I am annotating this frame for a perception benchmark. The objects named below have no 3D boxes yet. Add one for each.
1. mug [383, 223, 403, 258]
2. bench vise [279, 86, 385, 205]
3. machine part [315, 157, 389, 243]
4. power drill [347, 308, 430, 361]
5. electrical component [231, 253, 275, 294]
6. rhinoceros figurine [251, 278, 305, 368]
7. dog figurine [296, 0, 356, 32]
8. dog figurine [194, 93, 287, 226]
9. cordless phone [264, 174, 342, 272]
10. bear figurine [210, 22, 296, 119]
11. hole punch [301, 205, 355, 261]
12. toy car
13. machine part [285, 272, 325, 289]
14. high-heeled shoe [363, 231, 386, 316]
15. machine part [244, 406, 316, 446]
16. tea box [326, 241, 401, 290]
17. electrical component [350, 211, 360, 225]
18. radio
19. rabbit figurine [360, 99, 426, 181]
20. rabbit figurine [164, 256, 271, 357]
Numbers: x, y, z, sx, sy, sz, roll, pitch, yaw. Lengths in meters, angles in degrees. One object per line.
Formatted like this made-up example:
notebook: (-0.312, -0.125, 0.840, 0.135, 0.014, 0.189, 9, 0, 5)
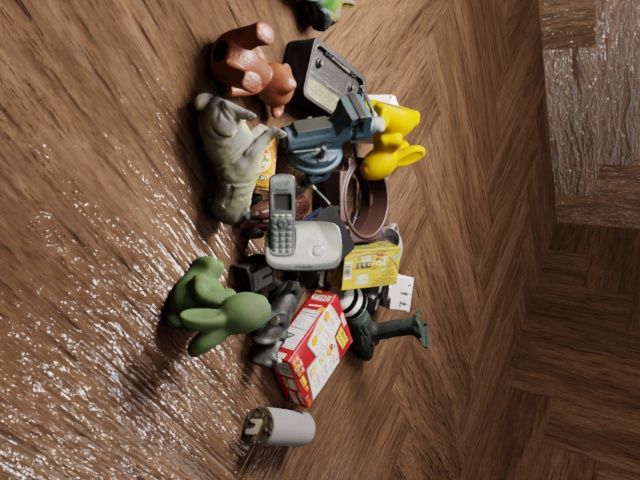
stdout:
mug: (0.193, 0.014, 1.493, 0.107, 0.081, 0.109, 61, 41, -57)
bench vise: (0.016, -0.187, 1.095, 0.224, 0.129, 0.240, -25, 157, -24)
machine part: (0.081, -0.095, 1.269, 0.201, 0.087, 0.201, -6, 99, -50)
power drill: (0.176, 0.245, 1.394, 0.231, 0.207, 0.086, 62, 33, -45)
electrical component: (-0.118, 0.067, 1.065, 0.119, 0.048, 0.074, -22, 115, -51)
rhinoceros figurine: (-0.093, 0.167, 1.107, 0.112, 0.073, 0.190, 58, 48, -58)
dog figurine: (-0.010, -0.526, 1.057, 0.219, 0.109, 0.191, 11, 85, -60)
dog figurine: (-0.169, -0.133, 0.921, 0.172, 0.121, 0.190, 27, 92, -19)
cordless phone: (-0.032, -0.034, 1.011, 0.089, 0.147, 0.184, -95, -175, -74)
bear figurine: (-0.096, -0.291, 0.957, 0.195, 0.132, 0.120, 18, 89, -50)
hole punch: (-0.002, -0.003, 1.143, 0.142, 0.092, 0.115, -36, 104, -48)
toy car: (-0.087, -0.057, 1.083, 0.202, 0.053, 0.089, -17, 114, -55)
machine part: (-0.027, 0.074, 1.211, 0.139, 0.039, 0.084, 4, 101, -58)
high-heeled shoe: (0.135, 0.080, 1.430, 0.145, 0.086, 0.249, 77, 23, -65)
machine part: (-0.082, 0.403, 1.159, 0.243, 0.079, 0.079, 31, 71, -53)
tea box: (0.104, 0.058, 1.273, 0.169, 0.068, 0.098, -1, 103, -34)
electrical component: (0.088, -0.025, 1.371, 0.063, 0.021, 0.094, 39, 63, -52)
radio: (0.013, -0.328, 1.152, 0.229, 0.073, 0.131, 15, 85, -57)
rabbit figurine: (0.145, -0.214, 1.193, 0.162, 0.122, 0.173, 7, 107, -32)
rabbit figurine: (-0.169, 0.110, 0.888, 0.159, 0.170, 0.121, -40, 127, -46)
